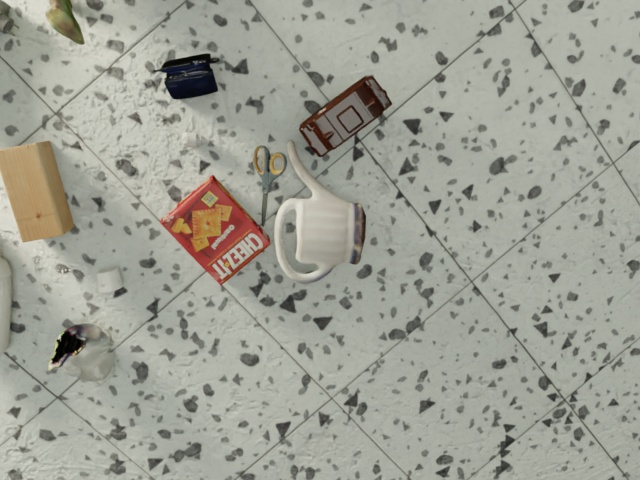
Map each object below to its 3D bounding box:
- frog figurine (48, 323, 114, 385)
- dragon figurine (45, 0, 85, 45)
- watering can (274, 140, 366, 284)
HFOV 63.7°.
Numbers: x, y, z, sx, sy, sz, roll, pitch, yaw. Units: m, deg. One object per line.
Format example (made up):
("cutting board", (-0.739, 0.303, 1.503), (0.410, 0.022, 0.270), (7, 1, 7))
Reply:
("frog figurine", (-0.559, 0.278, 1.255), (0.138, 0.124, 0.157), (-48, 142, -4))
("dragon figurine", (-0.514, -0.585, 0.990), (0.122, 0.246, 0.405), (-9, 106, -1))
("watering can", (0.004, -0.063, 1.255), (0.224, 0.104, 0.346), (3, 94, -7))
